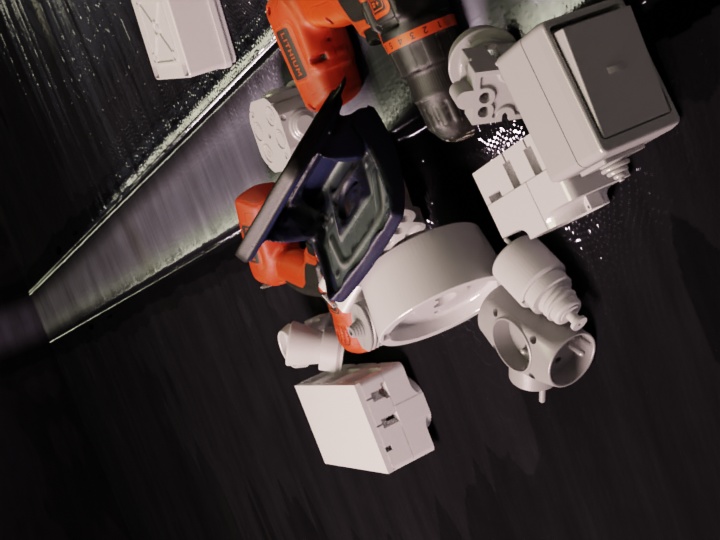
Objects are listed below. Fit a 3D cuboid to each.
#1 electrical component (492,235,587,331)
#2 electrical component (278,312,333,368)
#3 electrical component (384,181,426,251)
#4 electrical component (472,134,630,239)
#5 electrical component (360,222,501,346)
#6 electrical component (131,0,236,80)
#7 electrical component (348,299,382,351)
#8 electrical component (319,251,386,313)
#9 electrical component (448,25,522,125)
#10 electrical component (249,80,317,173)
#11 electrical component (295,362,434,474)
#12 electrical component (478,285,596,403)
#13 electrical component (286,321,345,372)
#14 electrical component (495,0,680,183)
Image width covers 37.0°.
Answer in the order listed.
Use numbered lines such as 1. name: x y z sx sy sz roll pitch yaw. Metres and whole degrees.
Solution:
1. electrical component: 0.125 0.011 0.733 0.078 0.040 0.040 50 150 32
2. electrical component: -0.051 0.072 1.113 0.066 0.055 0.048 -16 97 65
3. electrical component: 0.009 -0.055 0.874 0.058 0.078 0.057 -56 39 44
4. electrical component: 0.120 -0.056 0.675 0.055 0.050 0.089 65 155 4
5. electrical component: 0.052 0.005 0.800 0.060 0.108 0.108 65 156 18
6. electrical component: -0.184 -0.254 1.100 0.109 0.056 0.108 15 124 59
7. electrical component: 0.026 0.037 0.902 0.043 0.081 0.043 44 147 40
8. electrical component: 0.000 0.000 0.910 0.042 0.081 0.063 46 130 23
9. electrical component: 0.084 -0.124 0.680 0.055 0.066 0.048 -111 16 -49
10. electrical component: -0.060 -0.128 0.968 0.080 0.051 0.080 44 147 40
11. electrical component: 0.005 0.141 1.053 0.150 0.062 0.089 -13 99 65
12. electrical component: 0.125 0.060 0.770 0.077 0.044 0.079 38 143 45
13. electrical component: -0.043 0.076 1.059 0.045 0.055 0.045 8 -90 -89
14. electrical component: 0.132 -0.096 0.604 0.096 0.062 0.061 65 155 3
